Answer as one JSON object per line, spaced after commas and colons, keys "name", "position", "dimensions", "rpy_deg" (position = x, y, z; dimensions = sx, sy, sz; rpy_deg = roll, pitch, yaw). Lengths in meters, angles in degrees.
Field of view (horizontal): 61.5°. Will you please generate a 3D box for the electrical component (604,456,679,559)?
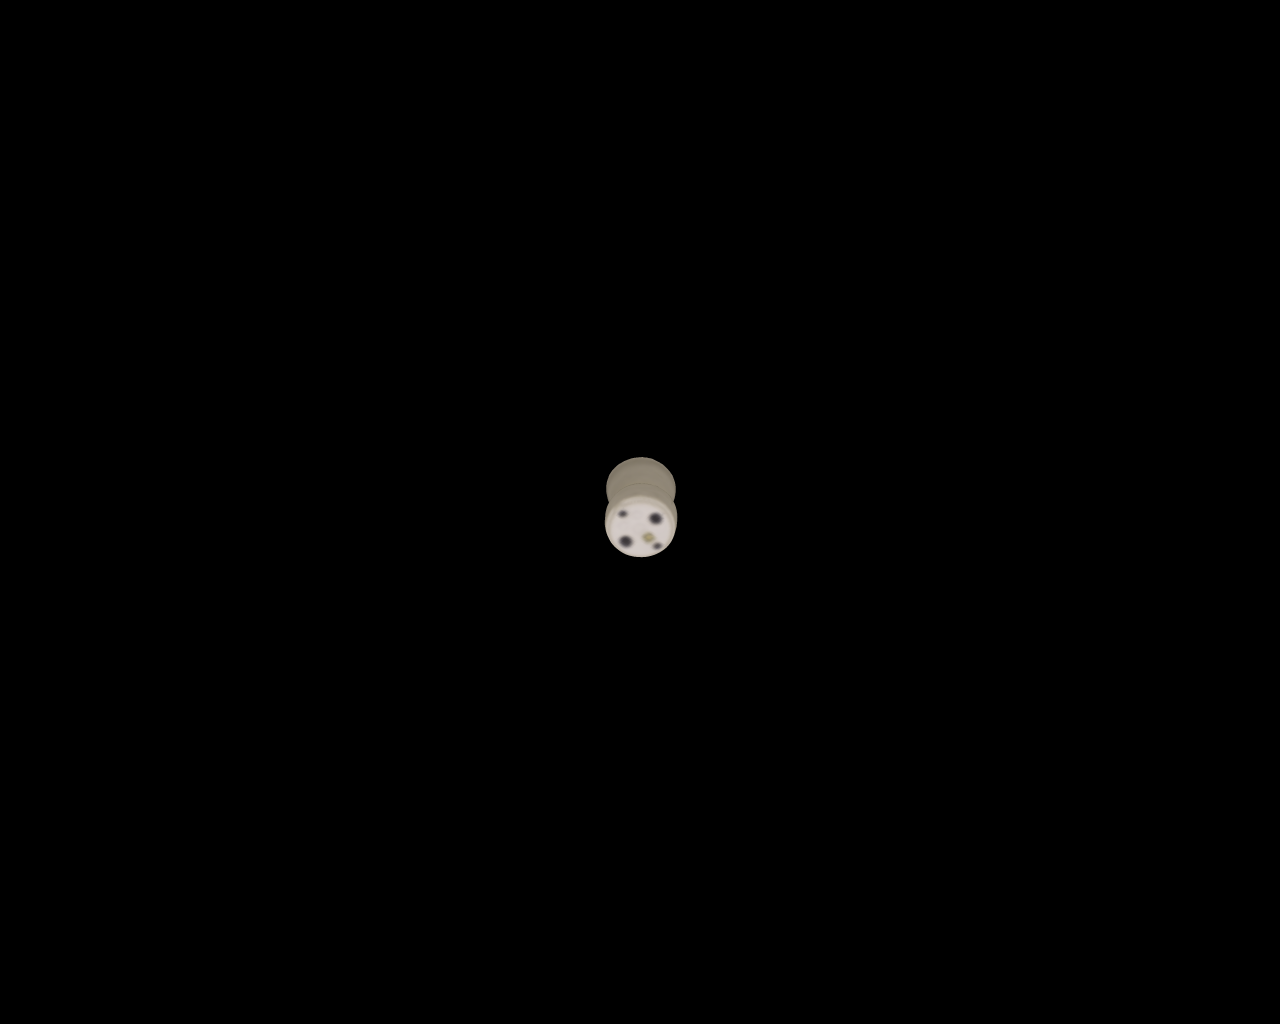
{"name": "electrical component", "position": [0.001, -0.003, 0.650], "dimensions": [0.045, 0.044, 0.055], "rpy_deg": [0, 28, 0]}
